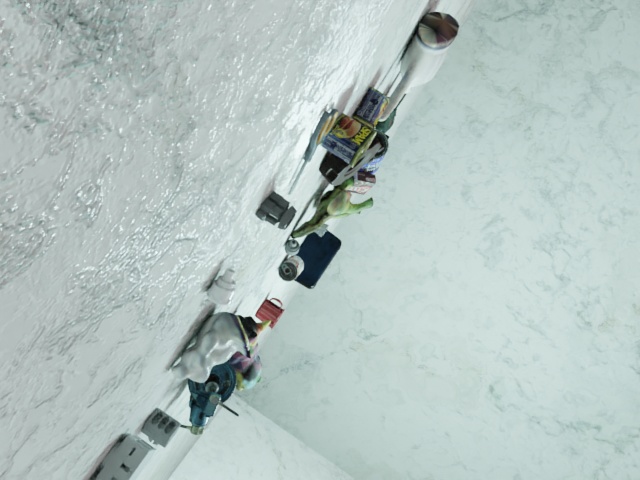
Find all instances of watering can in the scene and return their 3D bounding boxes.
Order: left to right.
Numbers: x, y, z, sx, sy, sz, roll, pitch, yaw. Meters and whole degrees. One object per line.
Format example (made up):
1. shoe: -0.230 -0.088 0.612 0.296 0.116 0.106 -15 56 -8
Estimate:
1. watering can: 0.268 -0.478 1.396 0.354 0.104 0.219 -55 174 -33

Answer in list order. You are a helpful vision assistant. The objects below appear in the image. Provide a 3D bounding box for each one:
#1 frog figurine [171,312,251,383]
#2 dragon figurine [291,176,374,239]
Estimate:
1. frog figurine: -0.231 0.222 1.060 0.160 0.123 0.136 -18 172 -16
2. dragon figurine: 0.005 -0.078 1.544 0.246 0.122 0.405 -31 180 -31
